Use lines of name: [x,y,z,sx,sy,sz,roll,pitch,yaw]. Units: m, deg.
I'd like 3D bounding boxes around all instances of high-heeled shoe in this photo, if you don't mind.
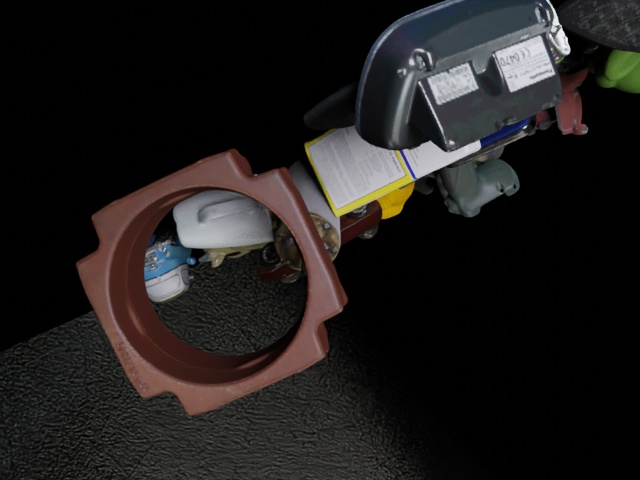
high-heeled shoe: [0.312,-0.239,0.515,0.249,0.086,0.145,-7,-149,-7]

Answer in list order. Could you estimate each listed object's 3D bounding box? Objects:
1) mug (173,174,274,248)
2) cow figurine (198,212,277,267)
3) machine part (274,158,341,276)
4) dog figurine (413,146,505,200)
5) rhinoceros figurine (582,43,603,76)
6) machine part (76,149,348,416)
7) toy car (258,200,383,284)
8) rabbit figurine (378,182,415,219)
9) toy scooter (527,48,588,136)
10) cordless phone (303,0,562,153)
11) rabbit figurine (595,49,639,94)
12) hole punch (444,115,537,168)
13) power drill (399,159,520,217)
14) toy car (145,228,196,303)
mug: [-0.112,-0.025,0.617,0.107,0.080,0.109,-15,-176,-7]
cow figurine: [-0.122,-0.016,0.833,0.127,0.085,0.195,-6,165,-23]
machine part: [-0.013,-0.038,0.671,0.079,0.079,0.243,-24,-153,15]
dog figurine: [0.209,-0.163,0.902,0.108,0.192,0.219,-60,162,-15]
rhinoceros figurine: [0.518,-0.320,0.850,0.190,0.073,0.112,-24,180,34]
machine part: [-0.092,0.036,0.490,0.201,0.201,0.087,-25,-175,4]
toy car: [-0.002,-0.002,0.781,0.202,0.053,0.089,-30,156,3]
rabbit figurine: [0.070,-0.098,0.908,0.173,0.122,0.162,-6,175,-11]
toy scooter: [0.387,-0.228,0.914,0.075,0.135,0.184,-27,-177,-24]
cordless phone: [0.074,-0.118,0.421,0.146,0.088,0.184,-25,-168,-21]
rabbit figurine: [0.422,-0.270,0.679,0.159,0.121,0.170,-18,163,4]
hole punch: [0.163,-0.157,0.582,0.142,0.092,0.116,-27,-151,37]
power drill: [0.211,-0.126,0.741,0.232,0.086,0.207,-33,146,16]
toy car: [-0.242,0.043,0.824,0.109,0.103,0.162,-26,-177,-11]
